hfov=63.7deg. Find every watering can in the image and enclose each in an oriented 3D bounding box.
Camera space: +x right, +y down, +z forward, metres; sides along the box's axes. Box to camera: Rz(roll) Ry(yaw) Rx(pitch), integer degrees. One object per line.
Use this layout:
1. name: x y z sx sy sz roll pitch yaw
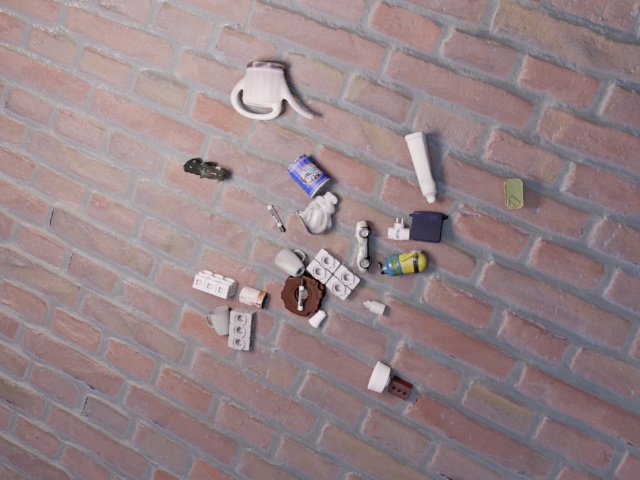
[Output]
1. watering can: -0.175 -0.566 1.960 0.348 0.104 0.223 8 95 14

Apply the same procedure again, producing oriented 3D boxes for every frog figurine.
1. frog figurine: 0.006 -0.098 1.944 0.159 0.125 0.135 -31 120 7
